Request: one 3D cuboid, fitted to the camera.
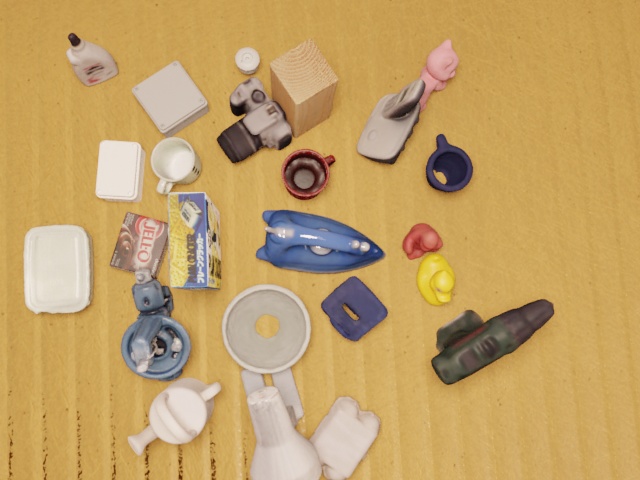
[{"bbox_3d":[-0.141,-0.227,1.122,0.137,0.100,0.143,-35,88,-7],"label":"camera"}]

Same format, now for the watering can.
[{"bbox_3d":[-0.253,0.314,1.012,0.101,0.194,0.173,33,83,0],"label":"watering can"}]

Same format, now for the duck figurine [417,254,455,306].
[{"bbox_3d":[0.236,0.077,1.127,0.077,0.086,0.104,-6,85,-5],"label":"duck figurine"}]

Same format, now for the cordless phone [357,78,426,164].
[{"bbox_3d":[0.143,-0.230,1.101,0.094,0.185,0.148,24,83,-1],"label":"cordless phone"}]

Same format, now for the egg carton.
[{"bbox_3d":[0.042,0.380,1.090,0.107,0.069,0.150,35,83,0],"label":"egg carton"}]

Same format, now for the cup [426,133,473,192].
[{"bbox_3d":[0.244,-0.146,1.146,0.092,0.095,0.118,-14,85,-5],"label":"cup"}]

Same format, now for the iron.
[{"bbox_3d":[0.010,0.004,1.090,0.258,0.141,0.119,8,84,-3],"label":"iron"}]

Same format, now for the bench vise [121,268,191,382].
[{"bbox_3d":[-0.311,0.159,1.011,0.121,0.219,0.207,-30,87,-6],"label":"bench vise"}]

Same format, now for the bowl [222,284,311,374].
[{"bbox_3d":[-0.101,0.169,1.098,0.167,0.074,0.167,0,84,-4],"label":"bowl"}]

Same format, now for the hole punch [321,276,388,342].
[{"bbox_3d":[0.065,0.135,1.106,0.101,0.091,0.108,-43,88,-7],"label":"hole punch"}]

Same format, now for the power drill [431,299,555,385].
[{"bbox_3d":[0.298,0.179,1.060,0.230,0.208,0.075,-34,87,-7],"label":"power drill"}]

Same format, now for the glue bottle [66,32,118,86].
[{"bbox_3d":[-0.438,-0.345,1.076,0.078,0.173,0.037,-29,87,-6],"label":"glue bottle"}]

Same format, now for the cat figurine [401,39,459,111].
[{"bbox_3d":[0.229,-0.335,1.152,0.067,0.117,0.128,41,83,1],"label":"cat figurine"}]

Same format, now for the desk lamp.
[{"bbox_3d":[-0.080,0.328,1.014,0.118,0.213,0.203,-17,86,-5],"label":"desk lamp"}]

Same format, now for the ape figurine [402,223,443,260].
[{"bbox_3d":[0.207,0.002,1.129,0.078,0.092,0.076,13,83,-3],"label":"ape figurine"}]
